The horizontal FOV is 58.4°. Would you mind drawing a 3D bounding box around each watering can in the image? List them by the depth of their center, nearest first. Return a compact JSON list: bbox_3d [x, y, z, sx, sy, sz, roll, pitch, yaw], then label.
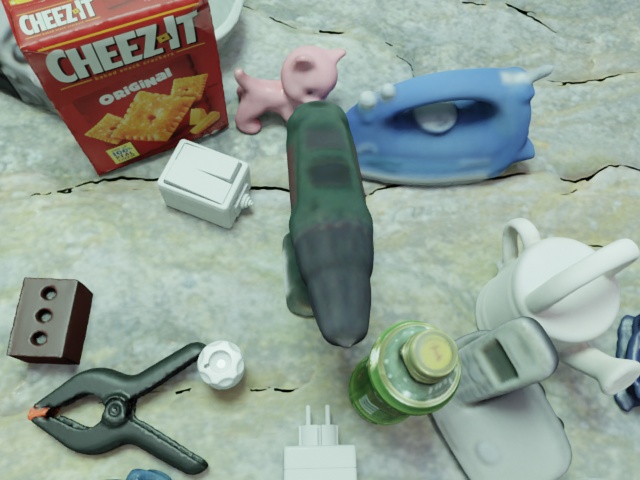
[{"bbox_3d":[0.228,0.055,0.532,0.172,0.194,0.101,43,72,12],"label":"watering can"}]

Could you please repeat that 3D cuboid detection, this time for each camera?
[{"bbox_3d":[-0.315,-0.233,0.650,0.143,0.101,0.137,25,69,5],"label":"camera"}]

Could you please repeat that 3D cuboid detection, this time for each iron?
[{"bbox_3d":[0.118,-0.137,0.626,0.258,0.141,0.118,-7,69,-7],"label":"iron"}]

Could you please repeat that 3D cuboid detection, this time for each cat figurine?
[{"bbox_3d":[-0.035,-0.176,0.641,0.128,0.118,0.067,-2,69,-5],"label":"cat figurine"}]

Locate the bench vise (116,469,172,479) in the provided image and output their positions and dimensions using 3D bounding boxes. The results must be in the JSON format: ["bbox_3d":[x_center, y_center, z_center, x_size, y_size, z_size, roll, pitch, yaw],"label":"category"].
[{"bbox_3d":[-0.165,0.273,0.403,0.121,0.220,0.207,4,69,-3],"label":"bench vise"}]

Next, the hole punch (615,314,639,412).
[{"bbox_3d":[0.360,0.123,0.572,0.101,0.091,0.109,15,68,2],"label":"hole punch"}]

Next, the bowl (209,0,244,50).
[{"bbox_3d":[-0.174,-0.270,0.690,0.167,0.075,0.167,2,69,-4],"label":"bowl"}]

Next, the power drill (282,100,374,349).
[{"bbox_3d":[0.005,0.002,0.527,0.075,0.208,0.229,-4,69,-6],"label":"power drill"}]

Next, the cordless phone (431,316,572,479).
[{"bbox_3d":[0.166,0.145,0.497,0.094,0.185,0.147,-27,73,-14],"label":"cordless phone"}]
